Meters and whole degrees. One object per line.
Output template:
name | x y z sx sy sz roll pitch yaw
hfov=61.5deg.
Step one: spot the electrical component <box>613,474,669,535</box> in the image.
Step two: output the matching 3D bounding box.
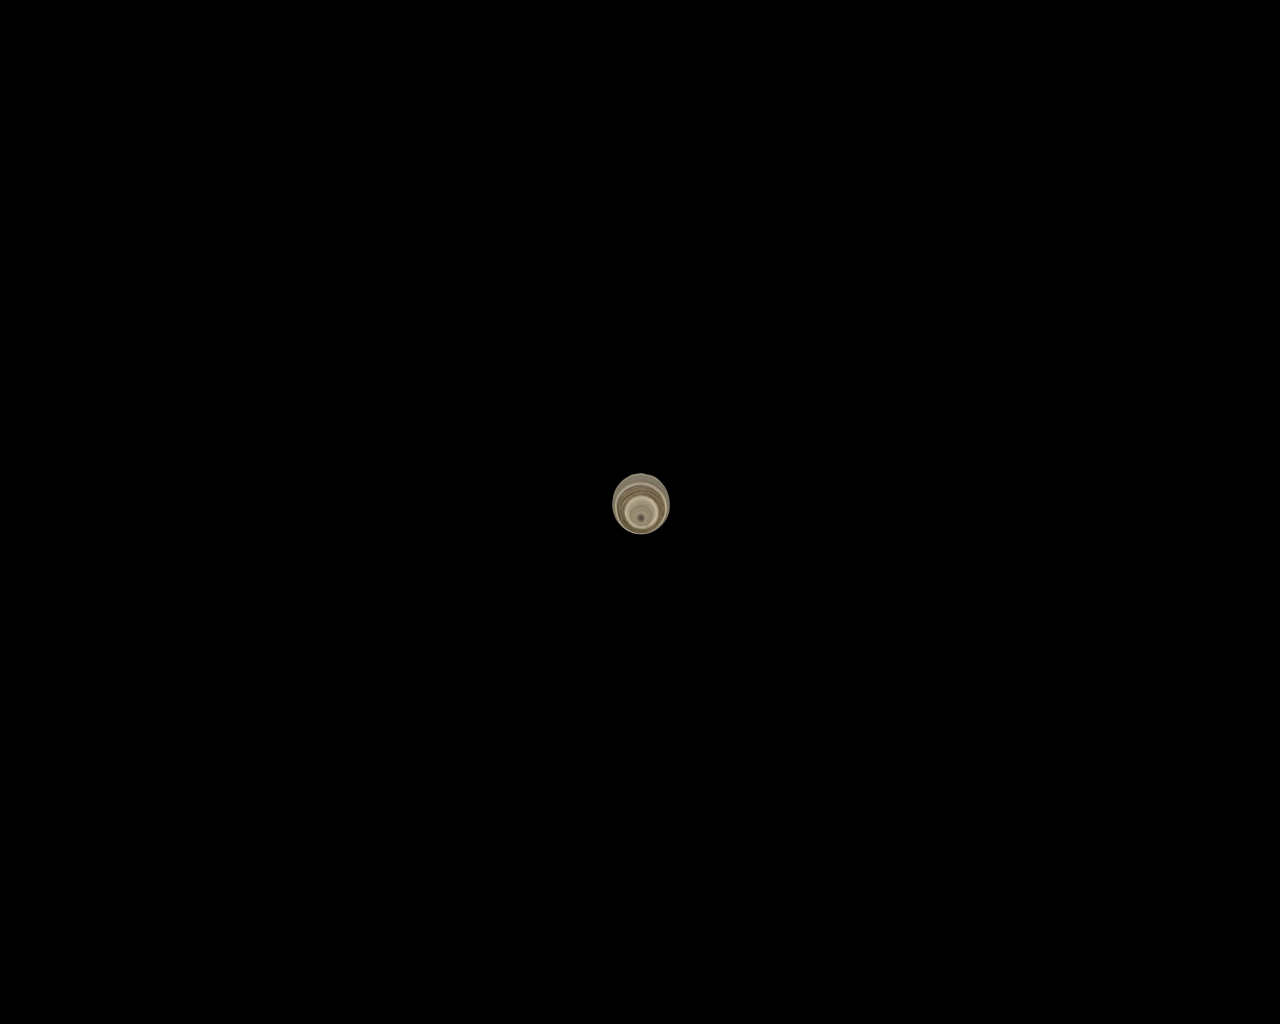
electrical component | 0.001 -0.003 0.650 0.035 0.035 0.061 0 12 0
